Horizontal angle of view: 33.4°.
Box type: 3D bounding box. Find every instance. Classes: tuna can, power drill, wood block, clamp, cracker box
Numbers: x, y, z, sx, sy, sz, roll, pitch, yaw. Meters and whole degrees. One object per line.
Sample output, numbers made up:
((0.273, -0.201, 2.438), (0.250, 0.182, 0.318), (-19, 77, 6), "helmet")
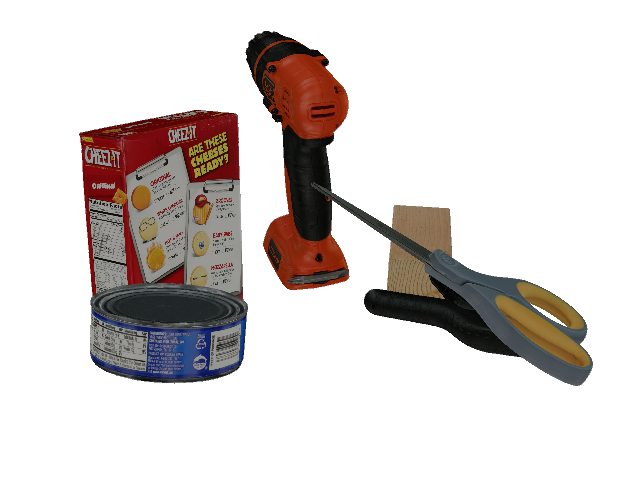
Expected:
((-0.083, 0.050, 0.587), (0.086, 0.034, 0.086), (4, 11, -1), "tuna can")
((-0.022, -0.068, 0.872), (0.057, 0.188, 0.184), (-9, 26, -12), "power drill")
((0.148, 0.028, 1.598), (0.091, 0.090, 0.206), (4, 24, 4), "wood block")
((0.141, 0.064, 1.018), (0.172, 0.039, 0.120), (21, 35, 26), "clamp")
((-0.156, -0.014, 1.077), (0.072, 0.214, 0.163), (10, 19, 35), "cracker box")

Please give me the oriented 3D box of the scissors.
((0.091, 0.018, 0.671), (0.202, 0.016, 0.096), (40, 26, 20), "scissors")
